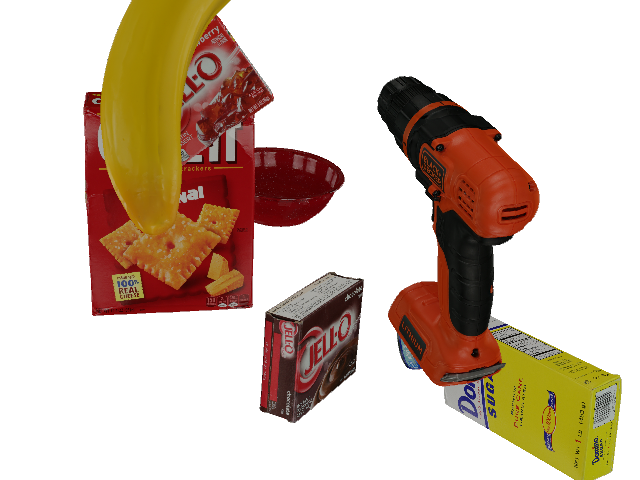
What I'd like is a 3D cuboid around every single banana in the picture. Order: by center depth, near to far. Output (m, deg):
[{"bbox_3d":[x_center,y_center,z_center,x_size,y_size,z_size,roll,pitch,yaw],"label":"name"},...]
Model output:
[{"bbox_3d":[-0.063,-0.093,0.504,0.070,0.197,0.037,18,-30,11],"label":"banana"}]

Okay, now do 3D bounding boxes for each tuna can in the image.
[{"bbox_3d":[0.119,0.109,1.260,0.034,0.086,0.086,-5,-2,23],"label":"tuna can"}]

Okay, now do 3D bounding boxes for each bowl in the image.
[{"bbox_3d":[-0.054,-0.060,1.307,0.162,0.055,0.162,5,26,-3],"label":"bowl"}]

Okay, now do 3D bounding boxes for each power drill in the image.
[{"bbox_3d":[0.085,-0.007,0.756,0.057,0.188,0.184,-11,34,-15],"label":"power drill"}]

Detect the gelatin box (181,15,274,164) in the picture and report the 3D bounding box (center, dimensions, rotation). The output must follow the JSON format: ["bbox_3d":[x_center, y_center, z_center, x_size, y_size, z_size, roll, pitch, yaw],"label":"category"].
[{"bbox_3d":[-0.090,-0.109,0.781,0.089,0.073,0.030,-34,19,6],"label":"gelatin box"}]

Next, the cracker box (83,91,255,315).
[{"bbox_3d":[-0.147,-0.035,1.055,0.164,0.214,0.072,-1,21,-9],"label":"cracker box"}]

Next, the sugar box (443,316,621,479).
[{"bbox_3d":[0.184,0.135,0.955,0.048,0.093,0.176,-13,23,-36],"label":"sugar box"}]

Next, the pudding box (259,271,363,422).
[{"bbox_3d":[-0.006,0.085,0.883,0.039,0.090,0.113,15,23,23],"label":"pudding box"}]
